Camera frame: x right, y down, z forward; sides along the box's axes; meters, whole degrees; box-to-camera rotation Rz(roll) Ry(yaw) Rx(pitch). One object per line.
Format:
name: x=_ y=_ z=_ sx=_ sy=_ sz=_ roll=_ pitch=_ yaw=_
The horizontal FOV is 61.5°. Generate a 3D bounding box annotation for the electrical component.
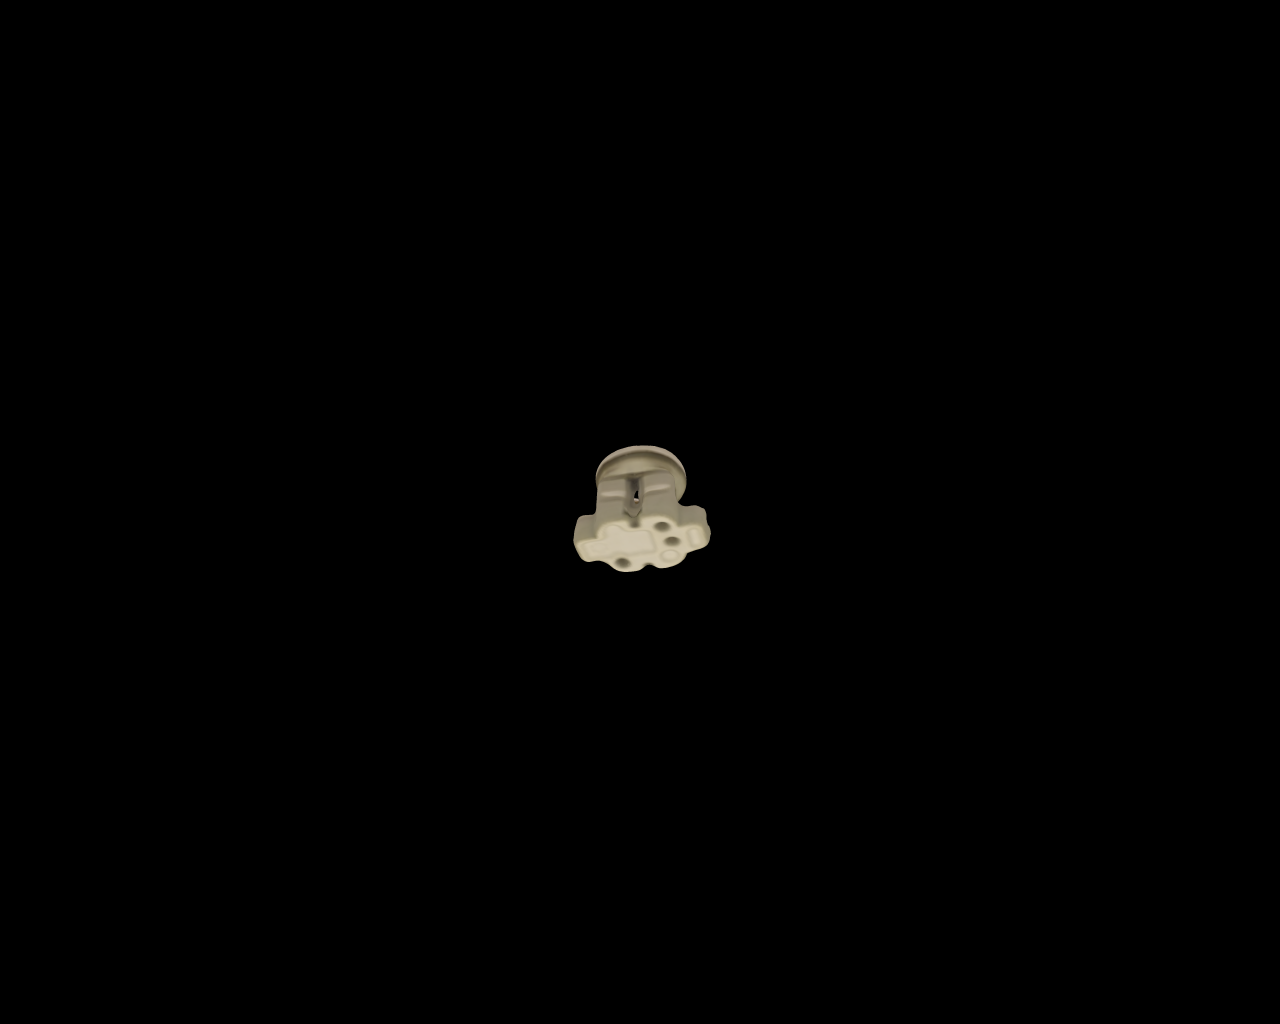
electrical component: x=0.001 y=-0.003 z=0.650 sx=0.078 sy=0.057 sz=0.058 roll=-7 pitch=-39 yaw=9
